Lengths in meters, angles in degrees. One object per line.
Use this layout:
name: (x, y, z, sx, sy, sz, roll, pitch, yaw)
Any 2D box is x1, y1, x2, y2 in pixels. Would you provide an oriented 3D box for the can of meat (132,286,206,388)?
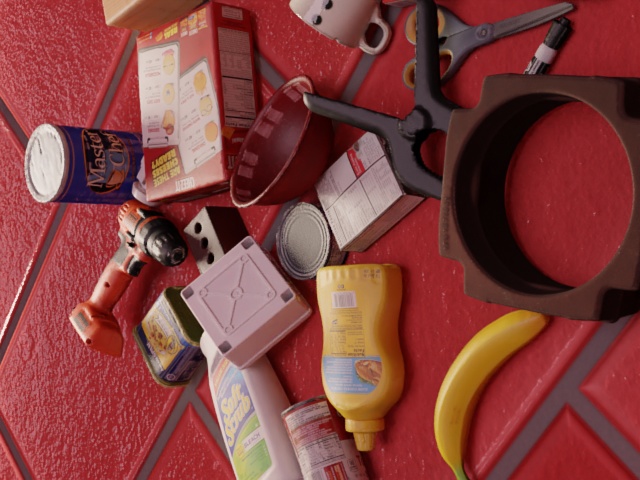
can of meat: (-0.181, 0.120, 1.344, 0.084, 0.057, 0.102, -52, 55, 30)

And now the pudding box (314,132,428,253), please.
pudding box: (0.050, -0.052, 1.116, 0.114, 0.039, 0.090, -43, 60, 39)

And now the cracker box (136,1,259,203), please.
cracker box: (-0.147, -0.162, 1.302, 0.165, 0.071, 0.214, -11, 83, 47)

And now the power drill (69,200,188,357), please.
power drill: (-0.242, 0.051, 1.362, 0.188, 0.057, 0.185, -61, 31, 4)

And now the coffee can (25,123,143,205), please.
coffee can: (-0.303, -0.098, 1.413, 0.103, 0.140, 0.103, -1, 89, 46)

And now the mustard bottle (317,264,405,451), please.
mustard bottle: (0.043, 0.122, 1.106, 0.096, 0.058, 0.191, -5, 86, 41)

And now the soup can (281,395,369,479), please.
soup can: (0.006, 0.223, 1.137, 0.069, 0.068, 0.102, -37, 64, 40)

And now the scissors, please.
scissors: (0.150, -0.213, 1.030, 0.202, 0.016, 0.096, -30, 68, 42)

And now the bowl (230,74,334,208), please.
bowl: (-0.033, -0.098, 1.166, 0.162, 0.055, 0.162, -44, 31, 36)

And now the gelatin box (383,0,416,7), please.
gelatin box: (0.105, -0.276, 1.068, 0.089, 0.030, 0.073, 2, 89, 46)

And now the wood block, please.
wood block: (-0.181, -0.345, 1.327, 0.207, 0.090, 0.091, -23, 74, 44)

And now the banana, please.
banana: (0.152, 0.137, 1.011, 0.070, 0.037, 0.198, 29, 113, 23)

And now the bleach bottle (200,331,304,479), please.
bleach bottle: (-0.086, 0.188, 1.240, 0.103, 0.067, 0.251, -49, 54, 34)

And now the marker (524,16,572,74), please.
marker: (0.195, -0.150, 0.979, 0.020, 0.020, 0.121, 48, 122, 36)

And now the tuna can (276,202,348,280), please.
tuna can: (-0.008, 0.001, 1.179, 0.086, 0.033, 0.086, -1, 89, 46)

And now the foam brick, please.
foam brick: (-0.120, 0.004, 1.284, 0.053, 0.051, 0.078, -45, 58, 36)

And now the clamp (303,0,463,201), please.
clamp: (0.086, -0.112, 1.046, 0.165, 0.036, 0.210, -31, 79, 22)
